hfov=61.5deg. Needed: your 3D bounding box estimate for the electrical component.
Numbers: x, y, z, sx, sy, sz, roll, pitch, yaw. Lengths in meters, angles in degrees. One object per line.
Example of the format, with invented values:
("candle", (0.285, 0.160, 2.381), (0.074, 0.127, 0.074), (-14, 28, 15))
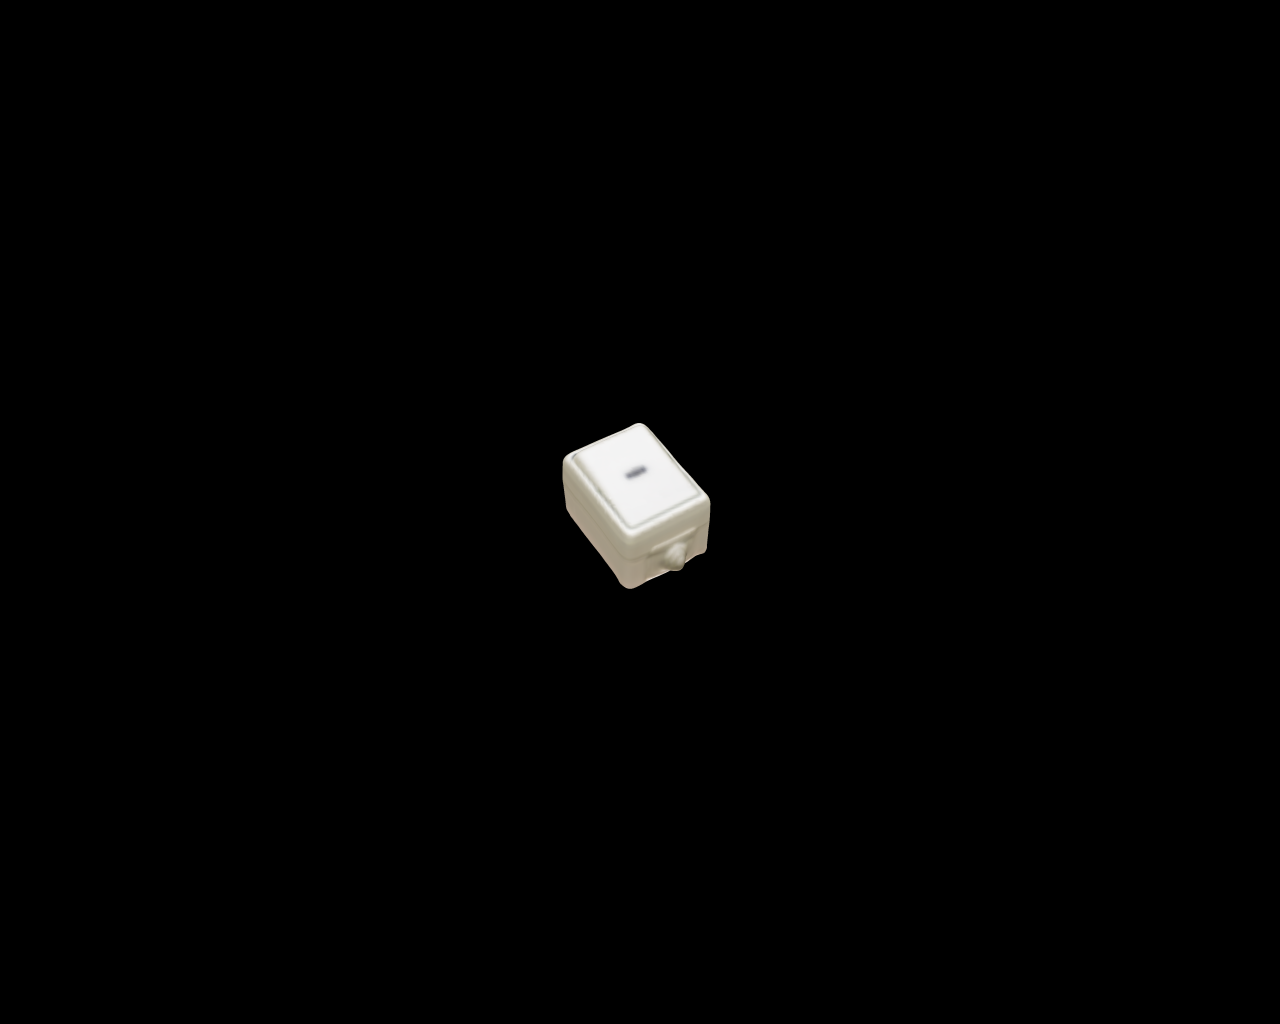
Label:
("electrical component", (0.001, -0.003, 0.650), (0.062, 0.096, 0.061), (-25, -36, -20))
